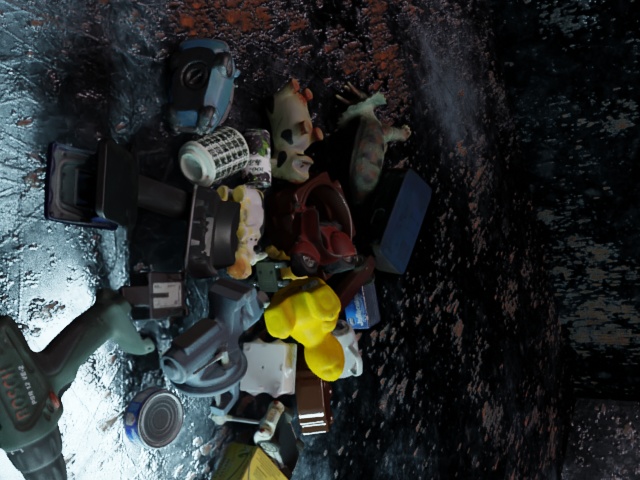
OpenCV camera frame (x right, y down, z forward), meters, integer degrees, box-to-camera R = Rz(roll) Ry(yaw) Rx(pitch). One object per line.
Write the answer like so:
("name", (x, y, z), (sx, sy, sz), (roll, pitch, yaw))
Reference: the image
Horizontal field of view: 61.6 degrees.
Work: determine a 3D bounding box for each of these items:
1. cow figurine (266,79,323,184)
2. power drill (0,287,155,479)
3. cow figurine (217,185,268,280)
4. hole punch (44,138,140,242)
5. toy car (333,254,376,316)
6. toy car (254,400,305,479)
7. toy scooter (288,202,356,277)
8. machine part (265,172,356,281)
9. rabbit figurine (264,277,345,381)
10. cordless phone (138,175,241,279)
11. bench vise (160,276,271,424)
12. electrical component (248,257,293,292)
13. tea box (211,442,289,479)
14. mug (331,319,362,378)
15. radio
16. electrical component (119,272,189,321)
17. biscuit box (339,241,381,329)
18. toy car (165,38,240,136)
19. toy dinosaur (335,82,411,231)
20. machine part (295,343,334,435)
("cow figurine", (-0.063, -0.202, 1.064), (0.085, 0.127, 0.195), (9, 63, -54))
("power drill", (-0.316, 0.174, 0.679), (0.207, 0.086, 0.231), (-38, 113, -41))
("cow figurine", (-0.134, -0.013, 0.966), (0.098, 0.068, 0.167), (3, 83, -61))
("hole punch", (-0.306, -0.072, 0.732), (0.115, 0.092, 0.142), (54, 32, -79))
("toy car", (0.049, 0.113, 1.158), (0.202, 0.053, 0.089), (-52, 142, -14))
("toy car", (-0.074, 0.360, 0.956), (0.201, 0.056, 0.073), (79, 29, -42))
("toy scooter", (-0.002, -0.003, 0.994), (0.184, 0.075, 0.135), (0, 73, -55))
("machine part", (-0.015, -0.028, 1.114), (0.201, 0.087, 0.201), (-41, 119, -50))
("rabbit figurine", (-0.017, 0.157, 0.918), (0.122, 0.162, 0.173), (-28, 97, -9))
("cordless phone", (-0.224, -0.024, 0.842), (0.184, 0.089, 0.146), (19, 66, -40))
("bench vise", (-0.157, 0.187, 0.864), (0.224, 0.129, 0.240), (-53, 147, -56))
("electrical component", (-0.093, 0.062, 0.980), (0.021, 0.094, 0.063), (-25, 108, -59))
("tea box", (-0.109, 0.437, 0.922), (0.169, 0.068, 0.098), (59, 41, -28))
("mug", (0.046, 0.227, 1.115), (0.081, 0.110, 0.107), (-21, 125, -25))
("radio", (0.175, -0.048, 1.250), (0.131, 0.073, 0.229), (37, 68, -45))
("electrical component", (-0.253, 0.084, 0.795), (0.119, 0.048, 0.074), (-2, 86, -54))
("biscuit box", (0.088, 0.105, 1.257), (0.063, 0.059, 0.202), (-15, 97, -55))
("toy car", (-0.188, -0.245, 0.898), (0.103, 0.109, 0.161), (20, 76, -71))
("toy dinosaur", (0.106, -0.191, 1.292), (0.192, 0.131, 0.404), (16, 75, -39))
("machine part", (-0.011, 0.281, 1.032), (0.179, 0.056, 0.179), (-7, 91, -86))
